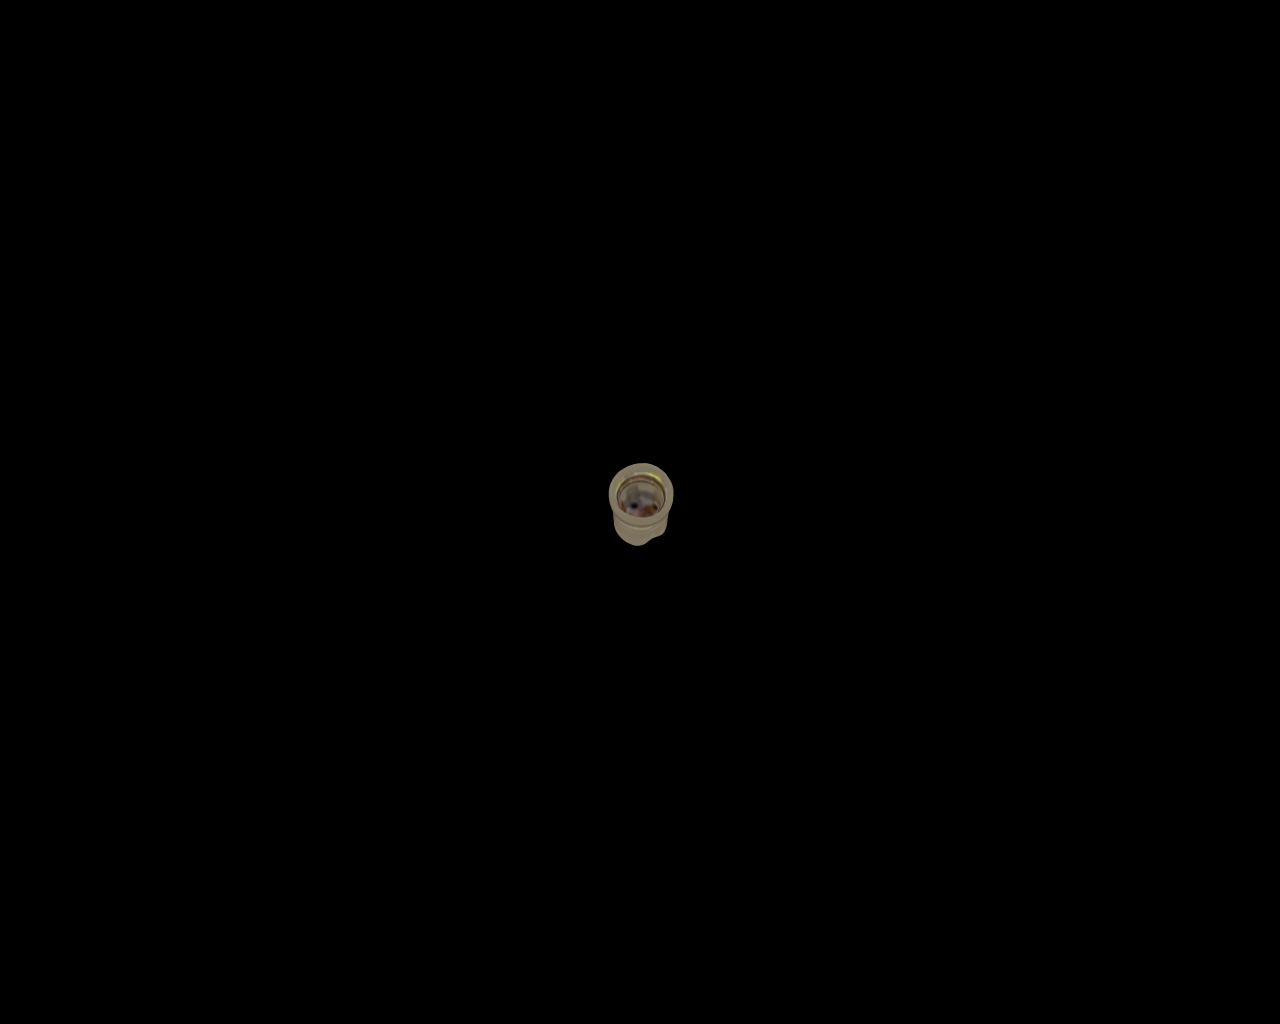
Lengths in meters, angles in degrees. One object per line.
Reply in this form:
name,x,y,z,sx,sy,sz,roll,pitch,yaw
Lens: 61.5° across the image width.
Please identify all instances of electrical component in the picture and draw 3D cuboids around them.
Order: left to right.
electrical component,0.001,-0.003,0.650,0.040,0.040,0.046,0,-27,0
